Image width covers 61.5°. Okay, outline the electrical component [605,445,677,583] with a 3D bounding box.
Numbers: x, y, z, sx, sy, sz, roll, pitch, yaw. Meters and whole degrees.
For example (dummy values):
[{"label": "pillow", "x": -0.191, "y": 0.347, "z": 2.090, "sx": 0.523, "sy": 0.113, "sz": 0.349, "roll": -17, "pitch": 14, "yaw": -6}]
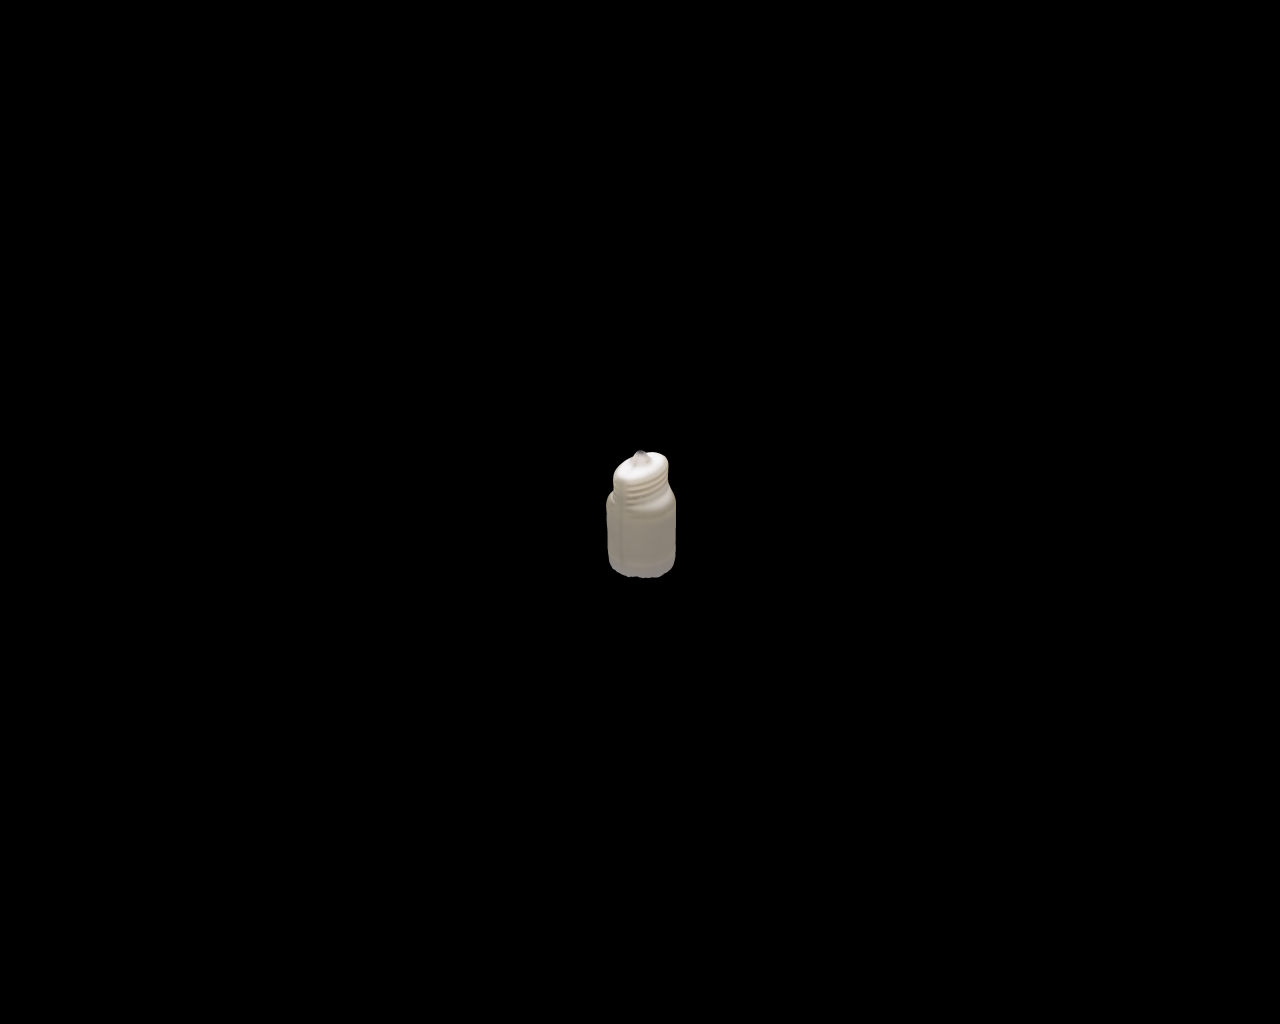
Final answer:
[{"label": "electrical component", "x": 0.001, "y": -0.003, "z": 0.650, "sx": 0.043, "sy": 0.080, "sz": 0.043, "roll": 0, "pitch": 31, "yaw": 0}]
